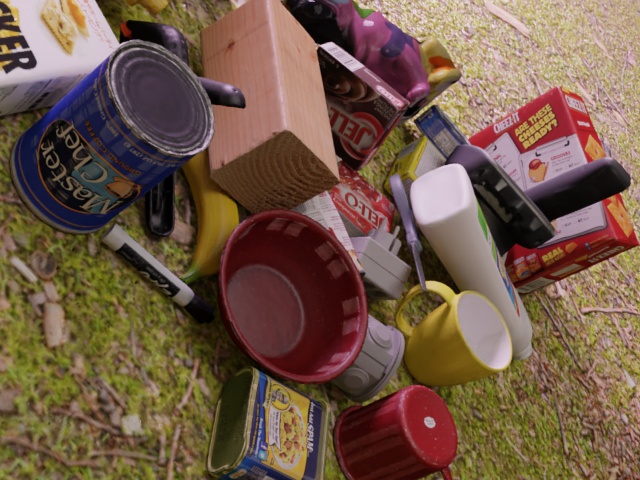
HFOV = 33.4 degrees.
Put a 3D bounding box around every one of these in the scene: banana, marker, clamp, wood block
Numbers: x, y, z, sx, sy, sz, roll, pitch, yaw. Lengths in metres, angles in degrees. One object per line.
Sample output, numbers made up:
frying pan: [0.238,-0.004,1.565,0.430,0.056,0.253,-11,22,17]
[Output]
banana: [-0.111,-0.047,0.986,0.069,0.037,0.198,12,56,-45]
marker: [-0.136,0.031,0.915,0.121,0.020,0.020,43,39,-19]
clamp: [-0.142,-0.118,0.952,0.036,0.165,0.210,6,37,-37]
wood block: [-0.052,-0.132,1.033,0.090,0.091,0.206,42,29,-42]

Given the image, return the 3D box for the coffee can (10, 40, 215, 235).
coffee can: [-0.168,-0.080,0.856,0.102,0.141,0.103,29,46,-34]

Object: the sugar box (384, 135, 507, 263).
sugar box: [0.155,-0.033,1.278,0.176,0.048,0.093,50,36,-17]

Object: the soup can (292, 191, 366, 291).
soup can: [-0.007,0.001,1.046,0.068,0.069,0.102,-12,74,-52]

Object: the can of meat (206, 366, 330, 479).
can of meat: [-0.043,0.167,0.897,0.083,0.058,0.102,32,43,-28]

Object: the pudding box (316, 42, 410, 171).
pudding box: [0.027,-0.144,1.144,0.113,0.090,0.039,41,33,10]

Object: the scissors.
scissors: [0.094,-0.014,1.139,0.201,0.016,0.096,-75,146,-77]

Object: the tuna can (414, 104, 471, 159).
tuna can: [0.157,-0.128,1.329,0.086,0.034,0.086,46,13,-15]

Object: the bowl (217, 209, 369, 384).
bowl: [-0.035,0.056,0.955,0.161,0.055,0.162,17,61,-33]

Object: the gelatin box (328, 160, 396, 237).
gelatin box: [0.040,-0.032,1.155,0.089,0.030,0.073,41,40,-21]

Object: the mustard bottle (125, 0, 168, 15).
mustard bottle: [-0.212,-0.287,0.990,0.191,0.096,0.058,47,37,-15]

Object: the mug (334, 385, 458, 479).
mug: [0.080,0.196,0.996,0.117,0.082,0.093,58,36,0]

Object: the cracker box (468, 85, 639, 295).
cracker box: [0.283,-0.059,1.344,0.071,0.164,0.214,10,58,-48]

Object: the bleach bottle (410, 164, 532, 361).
bleach bottle: [0.183,0.039,1.209,0.250,0.068,0.102,58,18,-33]
